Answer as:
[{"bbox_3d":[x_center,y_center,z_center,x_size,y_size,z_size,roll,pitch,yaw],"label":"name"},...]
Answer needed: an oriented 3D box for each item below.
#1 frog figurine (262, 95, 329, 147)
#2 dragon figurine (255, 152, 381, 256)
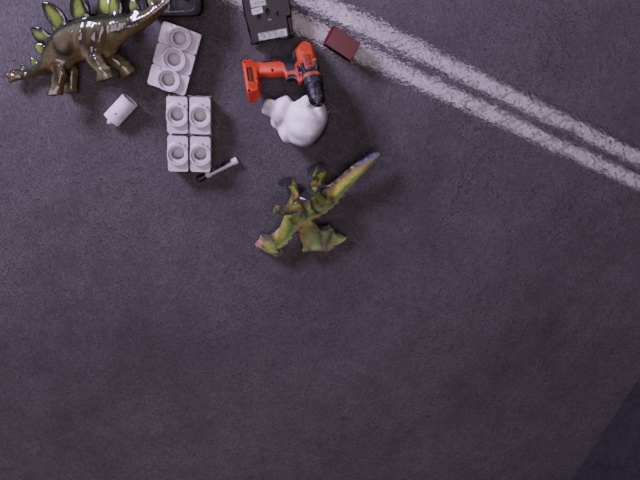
[{"bbox_3d":[-0.062,-0.312,1.300,0.158,0.126,0.135,26,123,-30],"label":"frog figurine"},{"bbox_3d":[0.004,-0.072,1.423,0.410,0.125,0.237,-21,129,0],"label":"dragon figurine"}]
